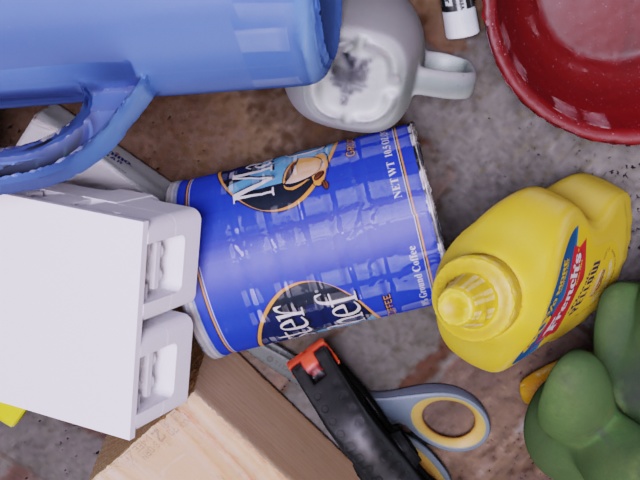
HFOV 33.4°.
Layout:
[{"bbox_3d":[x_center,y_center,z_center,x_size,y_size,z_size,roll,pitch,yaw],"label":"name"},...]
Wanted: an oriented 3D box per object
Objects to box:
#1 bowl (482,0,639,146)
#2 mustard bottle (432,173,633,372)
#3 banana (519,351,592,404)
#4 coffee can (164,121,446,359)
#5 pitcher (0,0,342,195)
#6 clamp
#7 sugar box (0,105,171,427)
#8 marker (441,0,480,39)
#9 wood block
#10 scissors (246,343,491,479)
[{"bbox_3d":[0.164,-0.135,0.567,0.162,0.055,0.162,0,109,1],"label":"bowl"},{"bbox_3d":[0.106,0.018,0.552,0.058,0.191,0.096,31,111,23],"label":"mustard bottle"},{"bbox_3d":[0.225,0.099,0.658,0.197,0.037,0.070,18,106,-5],"label":"banana"},{"bbox_3d":[-0.004,0.001,0.594,0.140,0.103,0.103,-14,109,6],"label":"coffee can"},{"bbox_3d":[-0.116,-0.110,0.468,0.243,0.145,0.149,0,118,8],"label":"pitcher"},{"bbox_3d":[0.043,0.135,0.617,0.039,0.120,0.171,-41,99,-2],"label":"clamp"},{"bbox_3d":[-0.170,0.017,0.634,0.093,0.048,0.176,34,108,-9],"label":"sugar box"},{"bbox_3d":[0.067,-0.170,0.577,0.020,0.020,0.121,-11,109,5],"label":"marker"},{"bbox_3d":[-0.031,0.167,0.660,0.090,0.091,0.206,-41,104,14],"label":"wood block"},{"bbox_3d":[0.028,0.090,0.671,0.096,0.016,0.201,-38,104,12],"label":"scissors"}]
